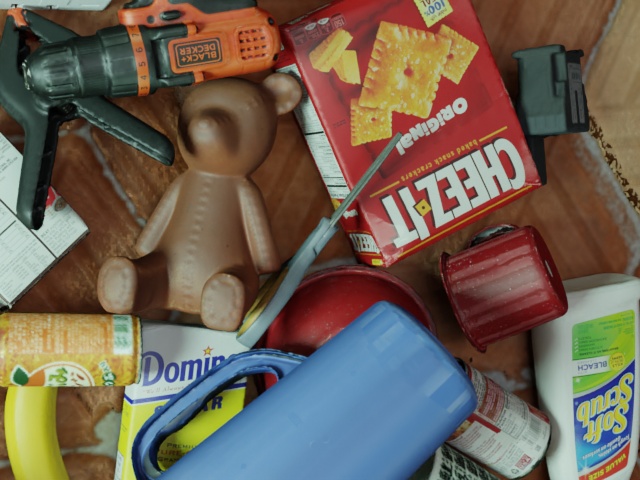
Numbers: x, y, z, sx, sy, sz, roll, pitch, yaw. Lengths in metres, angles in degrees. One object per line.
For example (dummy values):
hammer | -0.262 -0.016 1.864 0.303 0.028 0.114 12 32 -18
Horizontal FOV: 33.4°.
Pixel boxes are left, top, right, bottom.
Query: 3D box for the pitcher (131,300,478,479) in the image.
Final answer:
pitcher | -0.013 0.152 0.781 0.242 0.145 0.149 -41 111 -7

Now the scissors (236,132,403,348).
scissors | -0.006 0.001 0.846 0.016 0.096 0.201 38 77 -9

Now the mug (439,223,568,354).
mug | 0.156 0.030 0.907 0.082 0.117 0.093 -23 128 18

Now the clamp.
clamp | -0.180 -0.100 0.784 0.120 0.039 0.171 -16 75 -8

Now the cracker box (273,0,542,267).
cracker box | 0.071 -0.107 0.889 0.164 0.072 0.213 -27 101 -16

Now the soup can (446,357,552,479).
soup can | 0.142 0.156 0.926 0.102 0.069 0.068 33 81 -18

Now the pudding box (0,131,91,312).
pudding box | -0.241 -0.017 0.796 0.113 0.039 0.090 48 66 -12

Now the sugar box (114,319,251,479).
sugar box | -0.111 0.155 0.851 0.093 0.048 0.176 6 91 -19

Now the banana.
banana | -0.205 0.161 0.823 0.069 0.037 0.198 -5 94 -18

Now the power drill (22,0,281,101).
power drill | -0.125 -0.194 0.738 0.184 0.057 0.188 -12 110 -18

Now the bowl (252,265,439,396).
bowl | 0.027 0.105 0.873 0.162 0.055 0.162 -2 103 -10

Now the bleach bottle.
bleach bottle | 0.250 0.162 0.968 0.102 0.068 0.251 -10 98 -17
